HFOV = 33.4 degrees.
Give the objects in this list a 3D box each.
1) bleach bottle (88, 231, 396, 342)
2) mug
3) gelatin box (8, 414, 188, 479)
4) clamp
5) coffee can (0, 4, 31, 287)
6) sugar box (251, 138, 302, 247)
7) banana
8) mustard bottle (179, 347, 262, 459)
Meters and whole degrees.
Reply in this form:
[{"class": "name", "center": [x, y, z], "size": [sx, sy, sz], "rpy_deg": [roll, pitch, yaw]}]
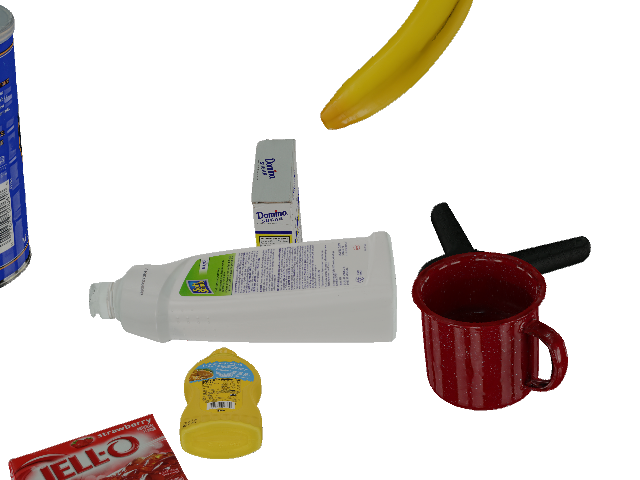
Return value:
[{"class": "bleach bottle", "center": [-0.064, 0.042, 0.892], "size": [0.251, 0.068, 0.102], "rpy_deg": [-1, 32, 1]}, {"class": "mug", "center": [0.124, 0.070, 0.756], "size": [0.117, 0.081, 0.093], "rpy_deg": [20, 41, 38]}, {"class": "gelatin box", "center": [-0.125, 0.140, 0.603], "size": [0.089, 0.030, 0.073], "rpy_deg": [-15, 28, -20]}, {"class": "clamp", "center": [0.143, 0.025, 1.012], "size": [0.165, 0.036, 0.209], "rpy_deg": [18, 34, 29]}, {"class": "coffee can", "center": [-0.212, -0.051, 0.573], "size": [0.103, 0.140, 0.103], "rpy_deg": [3, 27, -1]}, {"class": "sugar box", "center": [-0.043, -0.010, 1.101], "size": [0.048, 0.093, 0.176], "rpy_deg": [-2, -44, 4]}, {"class": "banana", "center": [0.070, -0.158, 0.803], "size": [0.070, 0.197, 0.037], "rpy_deg": [3, -35, 46]}, {"class": "mustard bottle", "center": [-0.121, 0.189, 1.315], "size": [0.096, 0.058, 0.191], "rpy_deg": [-3, 27, -3]}]
